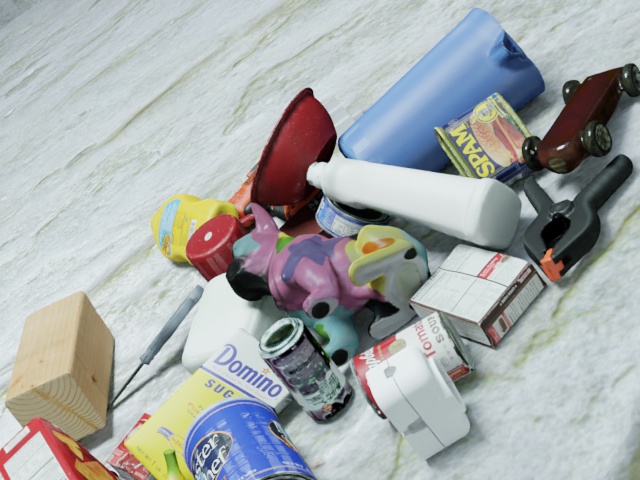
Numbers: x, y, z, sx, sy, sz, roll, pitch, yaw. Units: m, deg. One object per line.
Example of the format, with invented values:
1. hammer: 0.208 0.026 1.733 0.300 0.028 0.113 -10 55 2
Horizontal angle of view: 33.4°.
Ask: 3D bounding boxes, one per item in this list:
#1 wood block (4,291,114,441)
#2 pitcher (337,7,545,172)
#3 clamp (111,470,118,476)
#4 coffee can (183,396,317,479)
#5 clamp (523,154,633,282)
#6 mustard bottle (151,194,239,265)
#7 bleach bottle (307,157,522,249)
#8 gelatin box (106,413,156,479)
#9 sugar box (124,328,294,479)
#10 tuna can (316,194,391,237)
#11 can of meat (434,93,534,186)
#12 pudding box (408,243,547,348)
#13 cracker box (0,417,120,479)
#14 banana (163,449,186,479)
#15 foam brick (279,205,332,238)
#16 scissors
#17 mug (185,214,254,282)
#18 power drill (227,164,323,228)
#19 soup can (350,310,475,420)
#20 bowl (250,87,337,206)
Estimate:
1. wood block: -0.326 0.163 1.358 0.090 0.091 0.206 -25 26 5
2. pitcher: 0.143 -0.156 1.311 0.243 0.149 0.145 -40 46 2
3. clamp: -0.343 0.320 1.245 0.209 0.036 0.165 -43 29 -17
4. coffee can: -0.064 0.227 1.015 0.103 0.102 0.140 -40 31 -3
5. clamp: 0.260 -0.027 1.086 0.120 0.039 0.171 -25 30 30
6. mustard bottle: -0.186 -0.015 1.494 0.192 0.058 0.096 12 93 53
7. bleach bottle: 0.088 -0.051 1.173 0.251 0.102 0.068 16 88 34
8. gelatin box: -0.192 0.238 1.204 0.089 0.030 0.073 9 53 51
9. sugar box: -0.111 0.186 1.133 0.093 0.048 0.176 41 79 16
10. tuna can: 0.040 -0.029 1.267 0.086 0.086 0.034 -105 32 -58
11. can of meat: 0.192 -0.105 1.208 0.084 0.057 0.102 -32 71 2
12. pudding box: 0.158 0.054 1.083 0.090 0.039 0.114 -48 30 -17
13. cracker box: -0.218 0.279 1.046 0.072 0.164 0.214 -46 31 -10
14. banana: -0.115 0.290 1.020 0.037 0.069 0.198 -23 42 -17
15. foam brick: -0.009 0.002 1.312 0.053 0.051 0.078 -41 30 -3
16. scissors: -0.206 0.137 1.306 0.201 0.016 0.096 -53 4 -7
17. mug: -0.110 0.014 1.371 0.117 0.081 0.093 -39 30 -3
18. power drill: -0.027 -0.079 1.436 0.184 0.057 0.188 -50 30 -13
19. soup can: 0.090 0.121 1.034 0.102 0.068 0.068 -30 31 10
20. bowl: -0.023 -0.101 1.297 0.055 0.162 0.162 27 59 9
